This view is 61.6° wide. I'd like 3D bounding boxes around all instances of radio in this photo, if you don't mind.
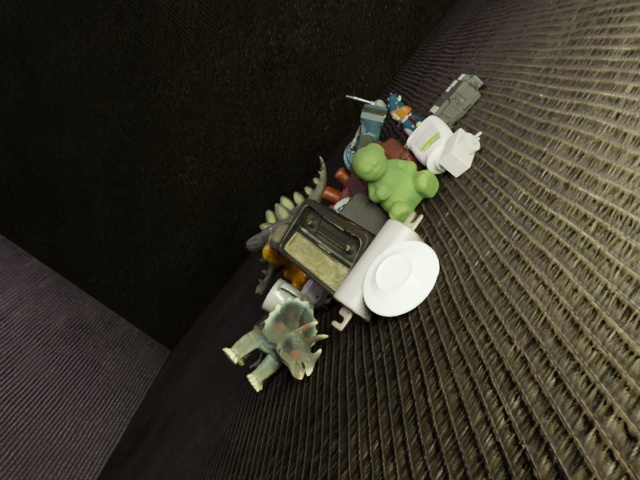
[{"bbox_3d":[0.023,0.017,1.042,0.230,0.073,0.131,35,100,47],"label":"radio"}]

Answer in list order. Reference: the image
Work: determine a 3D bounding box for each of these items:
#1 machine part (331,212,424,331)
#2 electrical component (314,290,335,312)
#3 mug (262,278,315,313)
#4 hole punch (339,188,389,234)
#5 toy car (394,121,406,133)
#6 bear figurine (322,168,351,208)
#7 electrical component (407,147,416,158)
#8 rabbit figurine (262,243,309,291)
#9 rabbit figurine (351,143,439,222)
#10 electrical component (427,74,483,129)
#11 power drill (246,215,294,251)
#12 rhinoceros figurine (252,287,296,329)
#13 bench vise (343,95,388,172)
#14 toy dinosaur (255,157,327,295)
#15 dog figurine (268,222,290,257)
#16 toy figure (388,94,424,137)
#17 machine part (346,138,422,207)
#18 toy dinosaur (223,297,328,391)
[{"bbox_3d":[0.100,0.052,0.914,0.243,0.079,0.079,-53,10,-7],"label":"machine part"},{"bbox_3d":[0.017,0.127,1.179,0.063,0.021,0.094,-56,10,-23],"label":"electrical component"},{"bbox_3d":[-0.064,0.141,1.220,0.081,0.107,0.109,-57,-3,-41],"label":"mug"},{"bbox_3d":[0.088,-0.028,1.159,0.142,0.116,0.092,-52,2,0],"label":"hole punch"},{"bbox_3d":[0.258,-0.327,1.526,0.056,0.073,0.202,-52,10,19],"label":"toy car"},{"bbox_3d":[0.056,-0.090,1.471,0.120,0.132,0.196,-54,1,41],"label":"bear figurine"},{"bbox_3d":[0.258,-0.243,1.318,0.102,0.045,0.078,-49,9,20],"label":"electrical component"},{"bbox_3d":[-0.062,0.049,1.383,0.122,0.173,0.162,-46,15,53],"label":"rabbit figurine"},{"bbox_3d":[0.128,-0.135,1.058,0.121,0.170,0.159,-47,37,11],"label":"rabbit figurine"},{"bbox_3d":[0.328,-0.336,1.291,0.134,0.058,0.115,-49,12,17],"label":"electrical component"},{"bbox_3d":[-0.081,-0.033,1.523,0.232,0.086,0.207,-23,-6,16],"label":"power drill"},{"bbox_3d":[-0.091,0.189,1.338,0.112,0.073,0.190,-47,2,-43],"label":"rhinoceros figurine"},{"bbox_3d":[0.130,-0.254,1.460,0.240,0.129,0.223,81,-166,-69],"label":"bench vise"},{"bbox_3d":[-0.078,-0.036,1.679,0.471,0.198,0.105,-56,14,-13],"label":"toy dinosaur"},{"bbox_3d":[-0.003,-0.002,1.239,0.172,0.190,0.121,-53,10,-13],"label":"dog figurine"},{"bbox_3d":[0.226,-0.309,1.373,0.058,0.154,0.064,-54,10,-31],"label":"toy figure"},{"bbox_3d":[0.142,-0.147,1.231,0.179,0.056,0.179,-19,57,33],"label":"machine part"},{"bbox_3d":[-0.095,0.215,1.143,0.192,0.131,0.405,-38,0,-11],"label":"toy dinosaur"}]
